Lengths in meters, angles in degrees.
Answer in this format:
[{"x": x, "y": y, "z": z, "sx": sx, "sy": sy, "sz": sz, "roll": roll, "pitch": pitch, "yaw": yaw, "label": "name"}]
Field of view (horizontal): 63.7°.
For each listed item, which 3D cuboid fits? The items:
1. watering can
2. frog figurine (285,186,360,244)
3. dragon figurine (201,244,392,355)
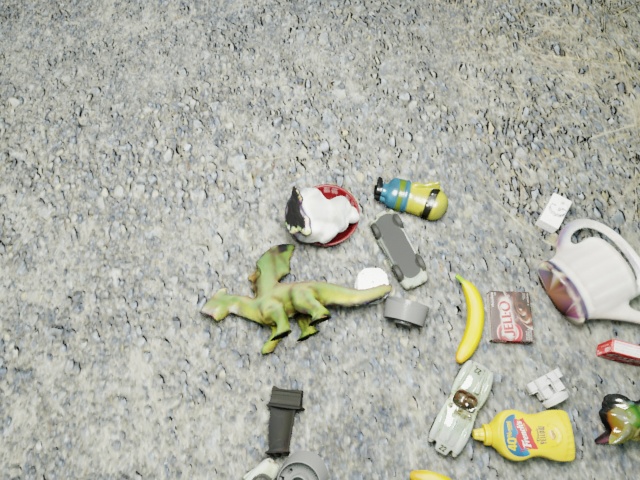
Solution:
[{"x": 0.628, "y": 0.116, "z": 1.128, "sx": 0.225, "sy": 0.353, "sz": 0.102, "roll": -25, "pitch": -21, "yaw": -6, "label": "watering can"}, {"x": 0.004, "y": -0.060, "z": 1.191, "sx": 0.160, "sy": 0.140, "sz": 0.120, "roll": -4, "pitch": -37, "yaw": -38, "label": "frog figurine"}, {"x": -0.067, "y": 0.106, "z": 1.171, "sx": 0.411, "sy": 0.247, "sz": 0.119, "roll": -23, "pitch": -30, "yaw": -5, "label": "dragon figurine"}]
